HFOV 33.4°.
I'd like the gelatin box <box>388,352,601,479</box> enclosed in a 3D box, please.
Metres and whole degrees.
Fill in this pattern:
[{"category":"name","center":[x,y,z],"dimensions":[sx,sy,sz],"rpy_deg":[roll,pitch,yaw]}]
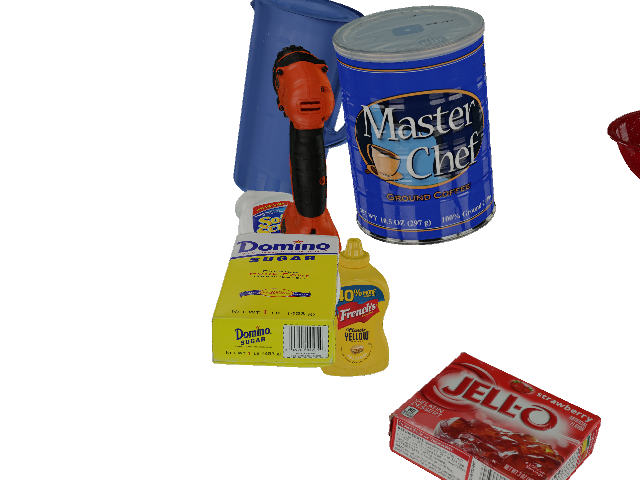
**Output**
[{"category":"gelatin box","center":[0.092,0.103,0.571],"dimensions":[0.089,0.030,0.073],"rpy_deg":[25,38,31]}]

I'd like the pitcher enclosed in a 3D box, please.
[{"category":"pitcher","center":[-0.025,-0.168,1.290],"dimensions":[0.144,0.243,0.149],"rpy_deg":[6,23,-15]}]

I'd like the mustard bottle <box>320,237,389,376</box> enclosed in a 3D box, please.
[{"category":"mustard bottle","center":[0.046,0.088,1.449],"dimensions":[0.096,0.192,0.058],"rpy_deg":[-3,21,-6]}]

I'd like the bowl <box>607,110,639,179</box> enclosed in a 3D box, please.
[{"category":"bowl","center":[0.344,-0.078,0.972],"dimensions":[0.162,0.055,0.162],"rpy_deg":[-5,22,2]}]

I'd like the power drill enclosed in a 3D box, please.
[{"category":"power drill","center":[-0.017,-0.089,1.043],"dimensions":[0.057,0.188,0.184],"rpy_deg":[-5,22,-3]}]

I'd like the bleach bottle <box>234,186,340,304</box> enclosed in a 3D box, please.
[{"category":"bleach bottle","center":[-0.056,-0.001,1.232],"dimensions":[0.102,0.068,0.251],"rpy_deg":[-8,29,-13]}]

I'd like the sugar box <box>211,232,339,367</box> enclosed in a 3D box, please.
[{"category":"sugar box","center":[-0.032,0.043,0.867],"dimensions":[0.093,0.048,0.176],"rpy_deg":[2,24,1]}]

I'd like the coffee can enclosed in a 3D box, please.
[{"category":"coffee can","center":[0.068,-0.082,0.749],"dimensions":[0.103,0.140,0.103],"rpy_deg":[-7,27,3]}]
